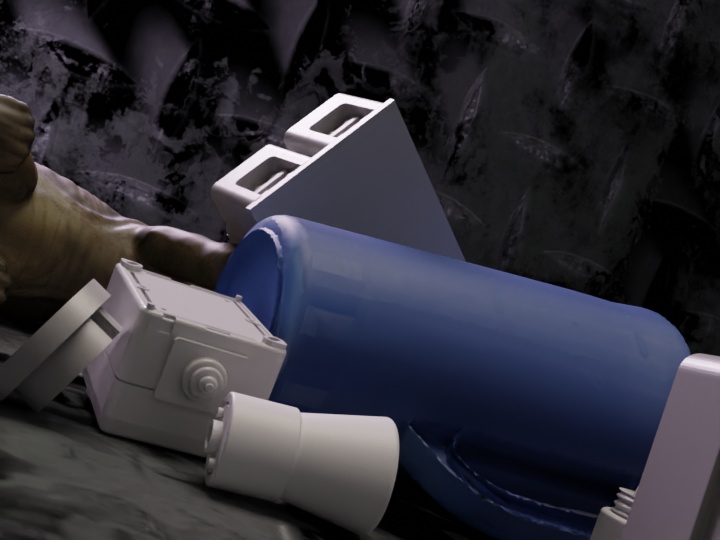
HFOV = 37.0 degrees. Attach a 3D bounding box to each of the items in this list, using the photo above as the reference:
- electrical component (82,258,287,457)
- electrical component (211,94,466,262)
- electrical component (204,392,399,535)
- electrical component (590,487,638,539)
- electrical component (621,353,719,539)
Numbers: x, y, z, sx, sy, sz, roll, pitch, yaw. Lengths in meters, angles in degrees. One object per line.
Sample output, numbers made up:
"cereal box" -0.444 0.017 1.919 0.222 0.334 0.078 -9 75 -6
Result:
"electrical component" -0.076 0.042 0.447 0.062 0.061 0.096 19 6 -23
"electrical component" 0.000 0.000 0.652 0.060 0.105 0.186 24 -32 52
"electrical component" -0.024 0.068 0.392 0.065 0.044 0.044 16 0 -14
"electrical component" 0.127 0.114 0.477 0.048 0.062 0.048 20 -1 0
"electrical component" 0.149 0.094 0.397 0.078 0.113 0.057 21 -4 -14
